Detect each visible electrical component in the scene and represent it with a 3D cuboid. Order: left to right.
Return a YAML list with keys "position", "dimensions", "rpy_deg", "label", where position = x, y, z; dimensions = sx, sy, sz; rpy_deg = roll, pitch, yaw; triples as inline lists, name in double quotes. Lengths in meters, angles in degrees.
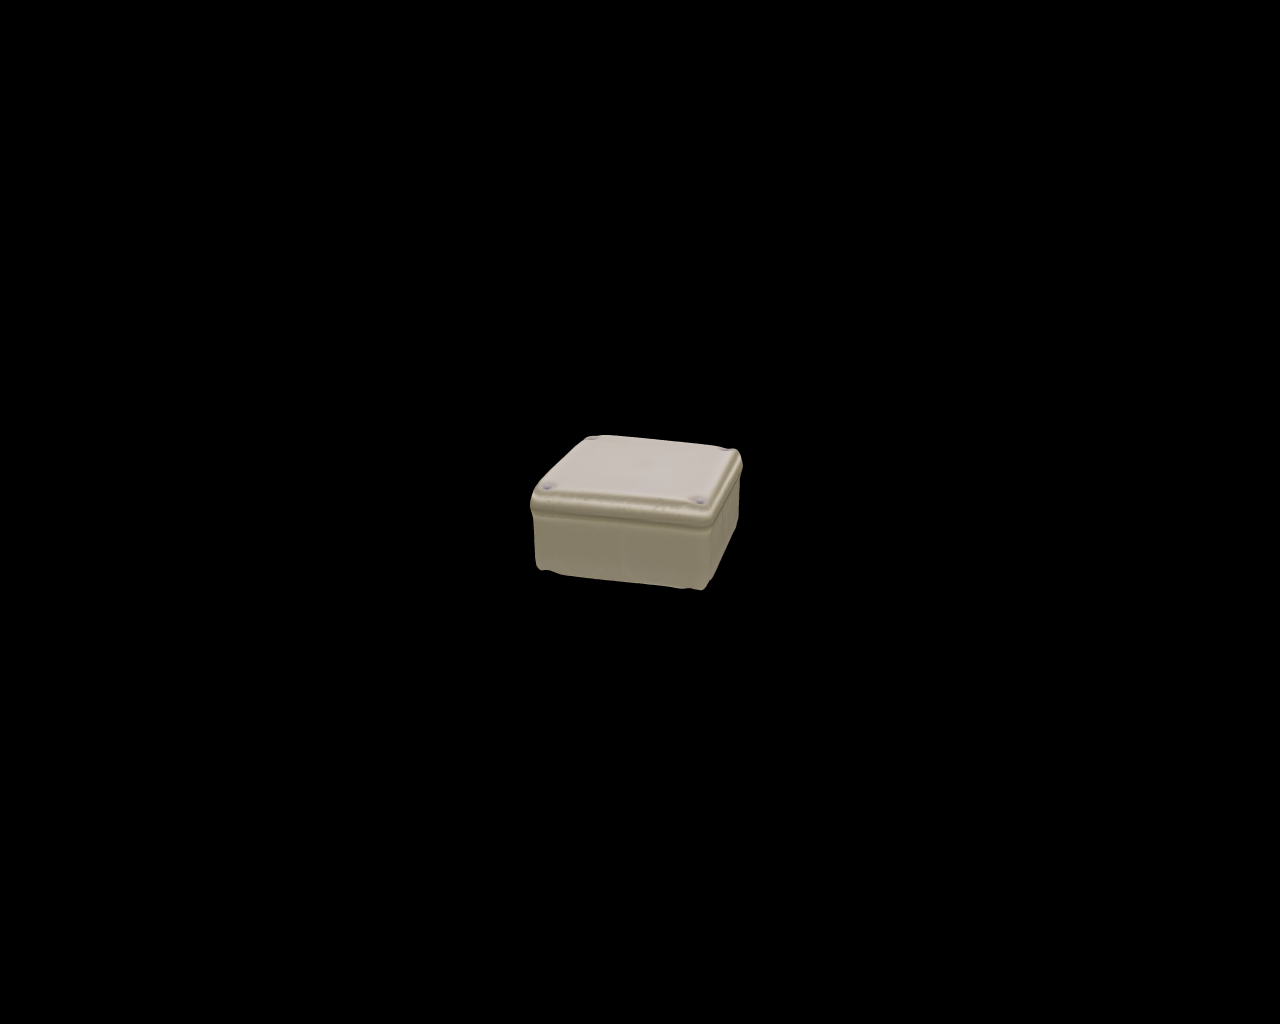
- position: [0.001, -0.003, 0.650]
  dimensions: [0.109, 0.056, 0.109]
  rpy_deg: [6, 23, 14]
  label: "electrical component"
